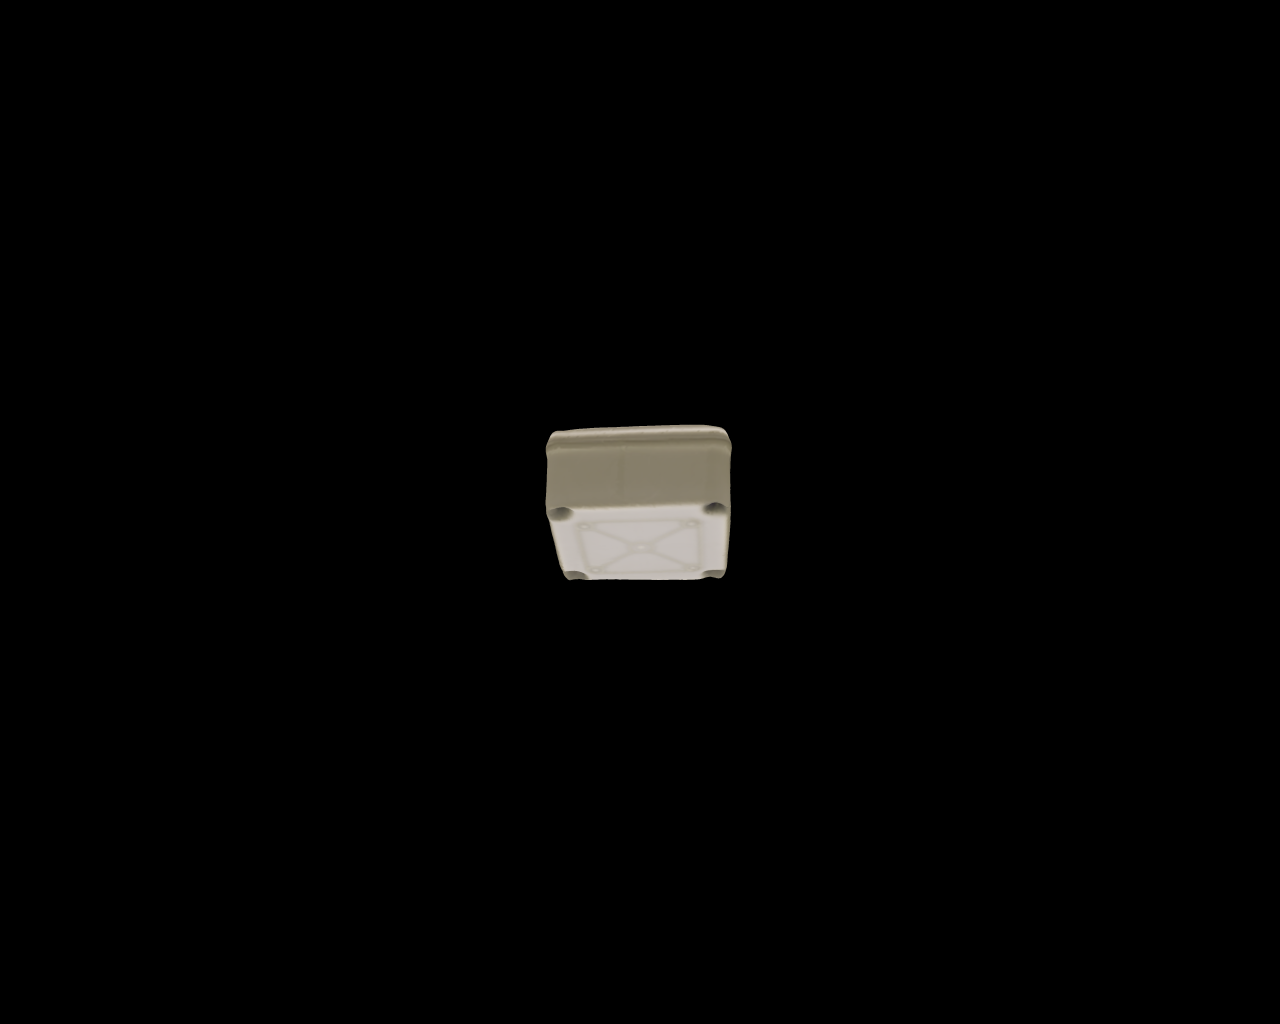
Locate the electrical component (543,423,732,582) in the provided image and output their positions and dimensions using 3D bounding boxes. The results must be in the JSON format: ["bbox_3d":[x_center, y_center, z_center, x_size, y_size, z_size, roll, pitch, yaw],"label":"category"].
[{"bbox_3d":[0.001,-0.003,0.650,0.109,0.056,0.108,-1,-28,2],"label":"electrical component"}]
